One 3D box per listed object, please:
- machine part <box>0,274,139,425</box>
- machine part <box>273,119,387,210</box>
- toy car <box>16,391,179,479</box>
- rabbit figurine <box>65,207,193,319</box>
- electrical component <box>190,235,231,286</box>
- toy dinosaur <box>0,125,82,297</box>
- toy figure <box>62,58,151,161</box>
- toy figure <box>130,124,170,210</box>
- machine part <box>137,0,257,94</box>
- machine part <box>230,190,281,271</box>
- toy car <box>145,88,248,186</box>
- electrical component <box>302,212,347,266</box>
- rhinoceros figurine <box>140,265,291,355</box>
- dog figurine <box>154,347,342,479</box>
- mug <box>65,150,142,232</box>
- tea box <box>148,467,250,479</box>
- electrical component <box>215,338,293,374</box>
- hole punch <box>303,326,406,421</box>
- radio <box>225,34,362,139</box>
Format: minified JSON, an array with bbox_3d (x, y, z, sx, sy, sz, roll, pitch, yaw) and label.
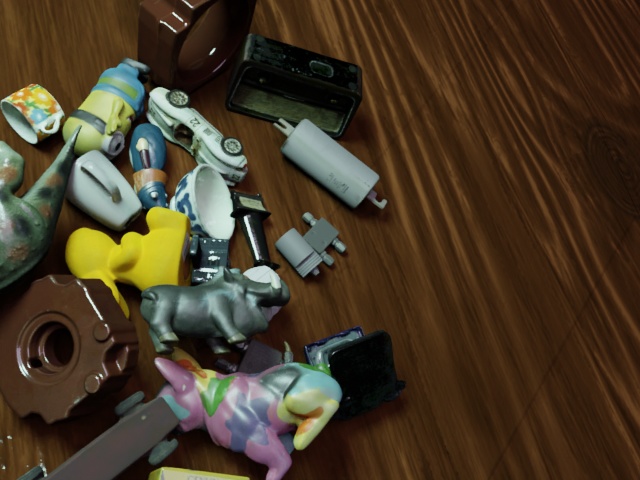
[{"bbox_3d":[-0.311,0.129,0.644,0.180,0.056,0.179,-2,81,14],"label":"machine part"},{"bbox_3d":[0.018,-0.132,0.947,0.243,0.079,0.079,39,57,-1],"label":"machine part"},{"bbox_3d":[-0.262,0.265,0.635,0.202,0.053,0.089,-37,84,-20],"label":"toy car"},{"bbox_3d":[-0.267,0.038,0.743,0.173,0.122,0.162,10,71,-2],"label":"rabbit figurine"},{"bbox_3d":[-0.155,0.034,0.765,0.048,0.119,0.075,3,57,-6],"label":"electrical component"},{"bbox_3d":[-0.407,0.016,0.630,0.405,0.131,0.192,-40,88,-23],"label":"toy dinosaur"},{"bbox_3d":[-0.329,-0.203,0.839,0.089,0.082,0.180,12,67,4],"label":"toy figure"},{"bbox_3d":[-0.261,-0.105,0.828,0.064,0.058,0.154,22,51,-51],"label":"toy figure"},{"bbox_3d":[-0.204,-0.355,0.892,0.087,0.201,0.201,42,58,3],"label":"machine part"},{"bbox_3d":[-0.101,-0.014,0.848,0.084,0.039,0.139,8,59,-59],"label":"machine part"},{"bbox_3d":[-0.200,-0.166,0.876,0.202,0.073,0.056,42,54,2],"label":"toy car"},{"bbox_3d":[-0.002,-0.003,0.907,0.094,0.021,0.063,44,58,2],"label":"electrical component"},{"bbox_3d":[-0.131,0.088,0.691,0.190,0.073,0.112,-3,64,-22],"label":"rhinoceros figurine"},{"bbox_3d":[-0.104,0.197,0.697,0.219,0.108,0.191,38,93,0],"label":"dog figurine"},{"bbox_3d":[-0.306,-0.069,0.770,0.107,0.109,0.081,44,58,-9],"label":"mug"},{"bbox_3d":[-0.148,0.300,0.609,0.098,0.169,0.068,16,62,-16],"label":"tea box"},{"bbox_3d":[-0.088,0.171,0.771,0.102,0.045,0.078,33,56,-4],"label":"electrical component"},{"bbox_3d":[0.046,0.194,0.803,0.142,0.092,0.115,-15,100,-31],"label":"hole punch"},{"bbox_3d":[-0.043,-0.269,0.957,0.229,0.131,0.073,11,60,-17],"label":"radio"}]
